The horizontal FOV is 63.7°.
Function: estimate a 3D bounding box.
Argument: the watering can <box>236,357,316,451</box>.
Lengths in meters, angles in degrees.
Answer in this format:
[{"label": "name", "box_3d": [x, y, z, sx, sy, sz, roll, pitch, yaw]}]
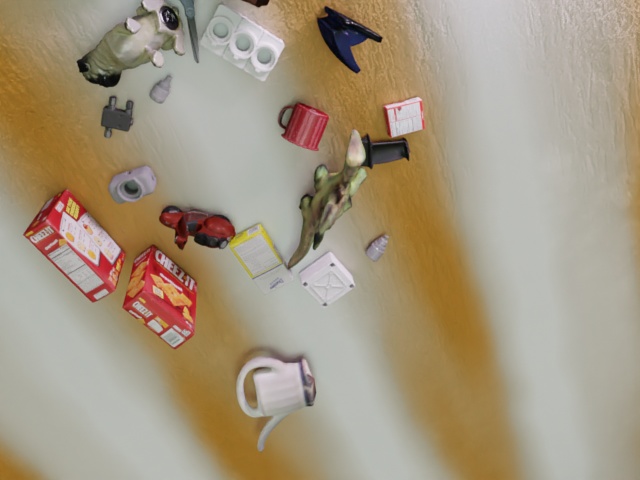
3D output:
[{"label": "watering can", "box_3d": [-0.119, 0.469, 1.499, 0.224, 0.341, 0.106, -11, 28, -5]}]

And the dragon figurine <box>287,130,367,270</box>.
[{"label": "dragon figurine", "box_3d": [0.004, -0.058, 1.157, 0.122, 0.405, 0.246, 25, 18, -2]}]
